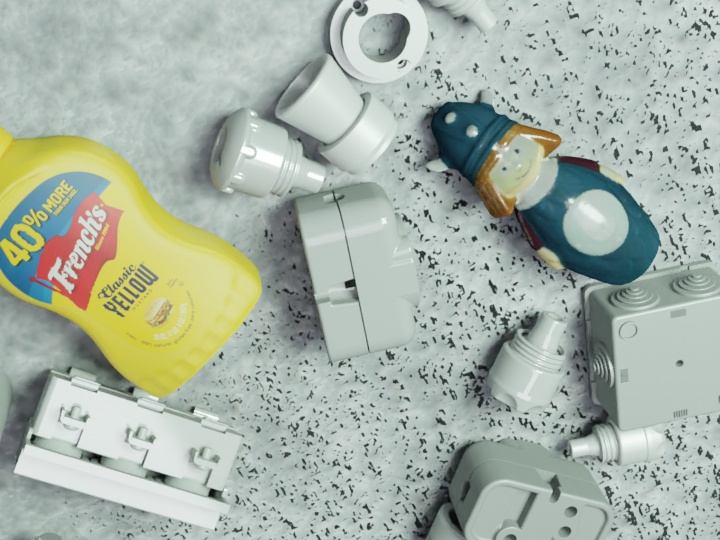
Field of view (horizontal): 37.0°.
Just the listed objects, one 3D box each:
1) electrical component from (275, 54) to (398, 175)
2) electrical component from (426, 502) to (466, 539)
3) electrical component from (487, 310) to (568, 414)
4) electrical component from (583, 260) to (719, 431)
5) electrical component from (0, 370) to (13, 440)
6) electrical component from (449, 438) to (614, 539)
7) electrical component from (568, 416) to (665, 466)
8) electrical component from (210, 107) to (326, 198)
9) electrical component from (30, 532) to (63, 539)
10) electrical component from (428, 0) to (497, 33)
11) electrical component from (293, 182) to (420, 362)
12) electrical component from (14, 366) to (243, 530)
[{"bbox_3d":[-0.013,-0.086,0.600,0.055,0.045,0.045,39,102,-21],"label":"electrical component"},{"bbox_3d":[0.105,0.213,0.741,0.138,0.052,0.073,16,109,-15],"label":"electrical component"},{"bbox_3d":[0.110,0.056,0.680,0.043,0.043,0.062,19,107,-16],"label":"electrical component"},{"bbox_3d":[0.195,0.050,0.688,0.100,0.048,0.099,-11,114,-4],"label":"electrical component"},{"bbox_3d":[-0.229,0.091,0.621,0.043,0.081,0.043,-3,113,-8],"label":"electrical component"},{"bbox_3d":[0.111,0.152,0.712,0.095,0.059,0.053,16,109,-15],"label":"electrical component"},{"bbox_3d":[0.170,0.114,0.719,0.061,0.035,0.035,-10,114,-3],"label":"electrical component"},{"bbox_3d":[-0.050,-0.060,0.606,0.062,0.048,0.048,18,109,-23],"label":"electrical component"},{"bbox_3d":[-0.189,0.204,0.696,0.043,0.043,0.081,-27,114,3],"label":"electrical component"},{"bbox_3d":[0.052,-0.155,0.586,0.035,0.035,0.061,-41,115,9],"label":"electrical component"},{"bbox_3d":[0.000,0.000,0.633,0.059,0.053,0.095,-13,114,-3],"label":"electrical component"},{"bbox_3d":[-0.138,0.106,0.650,0.121,0.079,0.063,21,86,-17],"label":"electrical component"}]
